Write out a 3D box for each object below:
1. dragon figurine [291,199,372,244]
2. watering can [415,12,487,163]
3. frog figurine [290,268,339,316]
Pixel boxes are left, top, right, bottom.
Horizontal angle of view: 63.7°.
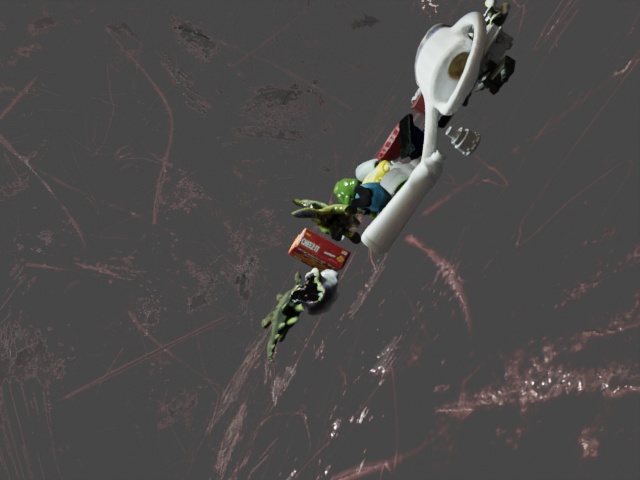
[{"bbox_3d":[0.005,-0.080,1.596,0.244,0.408,0.122,20,96,46],"label":"dragon figurine"},{"bbox_3d":[0.269,-0.338,1.148,0.229,0.104,0.340,-100,25,-55],"label":"watering can"},{"bbox_3d":[0.012,0.148,1.457,0.158,0.124,0.137,17,-83,-58],"label":"frog figurine"}]
